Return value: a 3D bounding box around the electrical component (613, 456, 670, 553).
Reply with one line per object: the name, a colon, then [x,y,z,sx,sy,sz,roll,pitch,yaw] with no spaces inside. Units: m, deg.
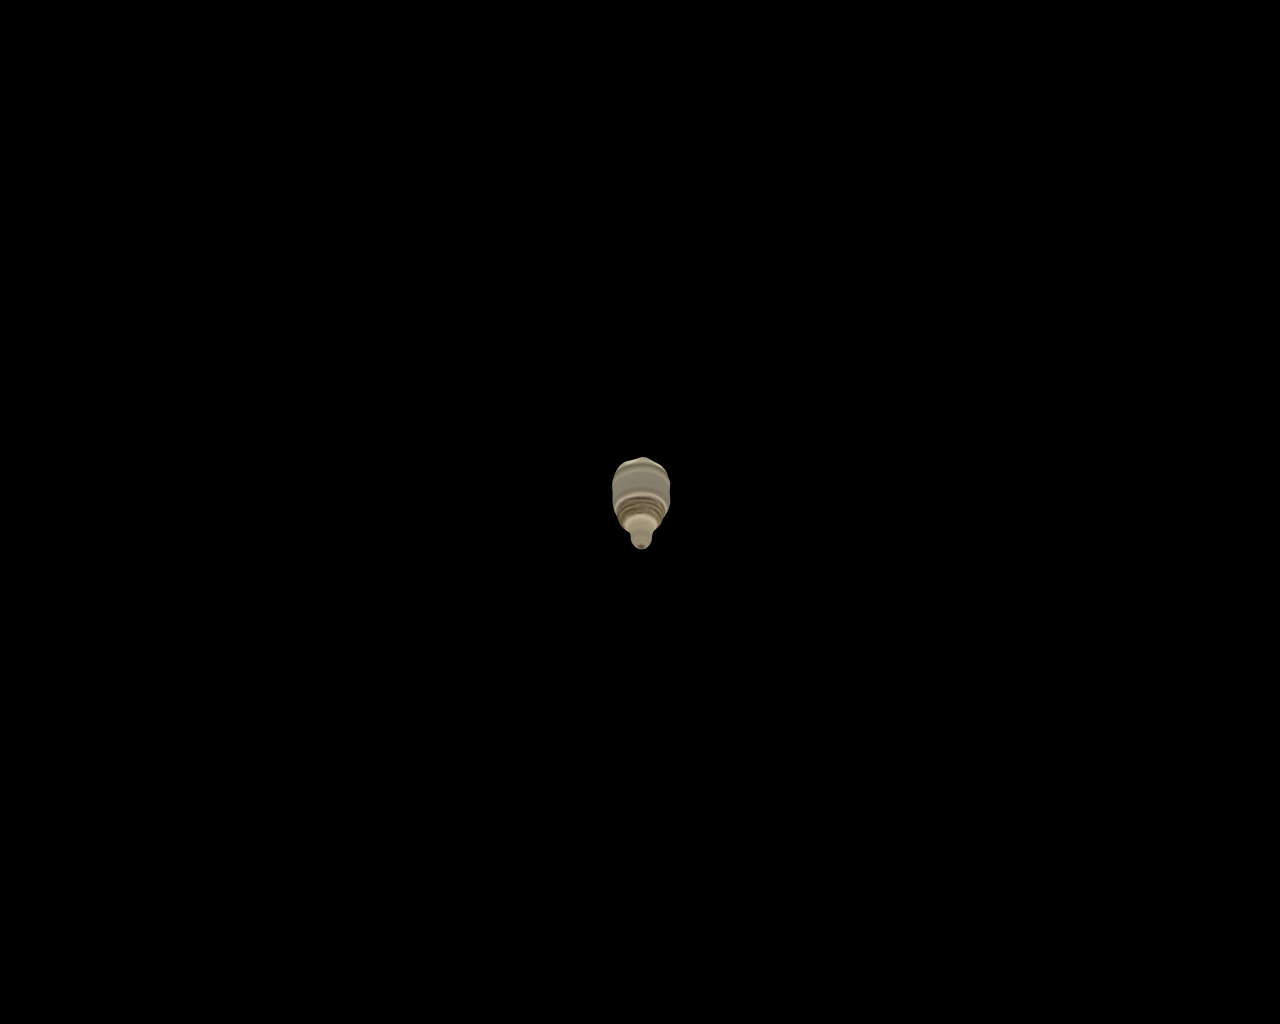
electrical component: [0.001,-0.003,0.650,0.035,0.061,0.035,0,-40,0]
